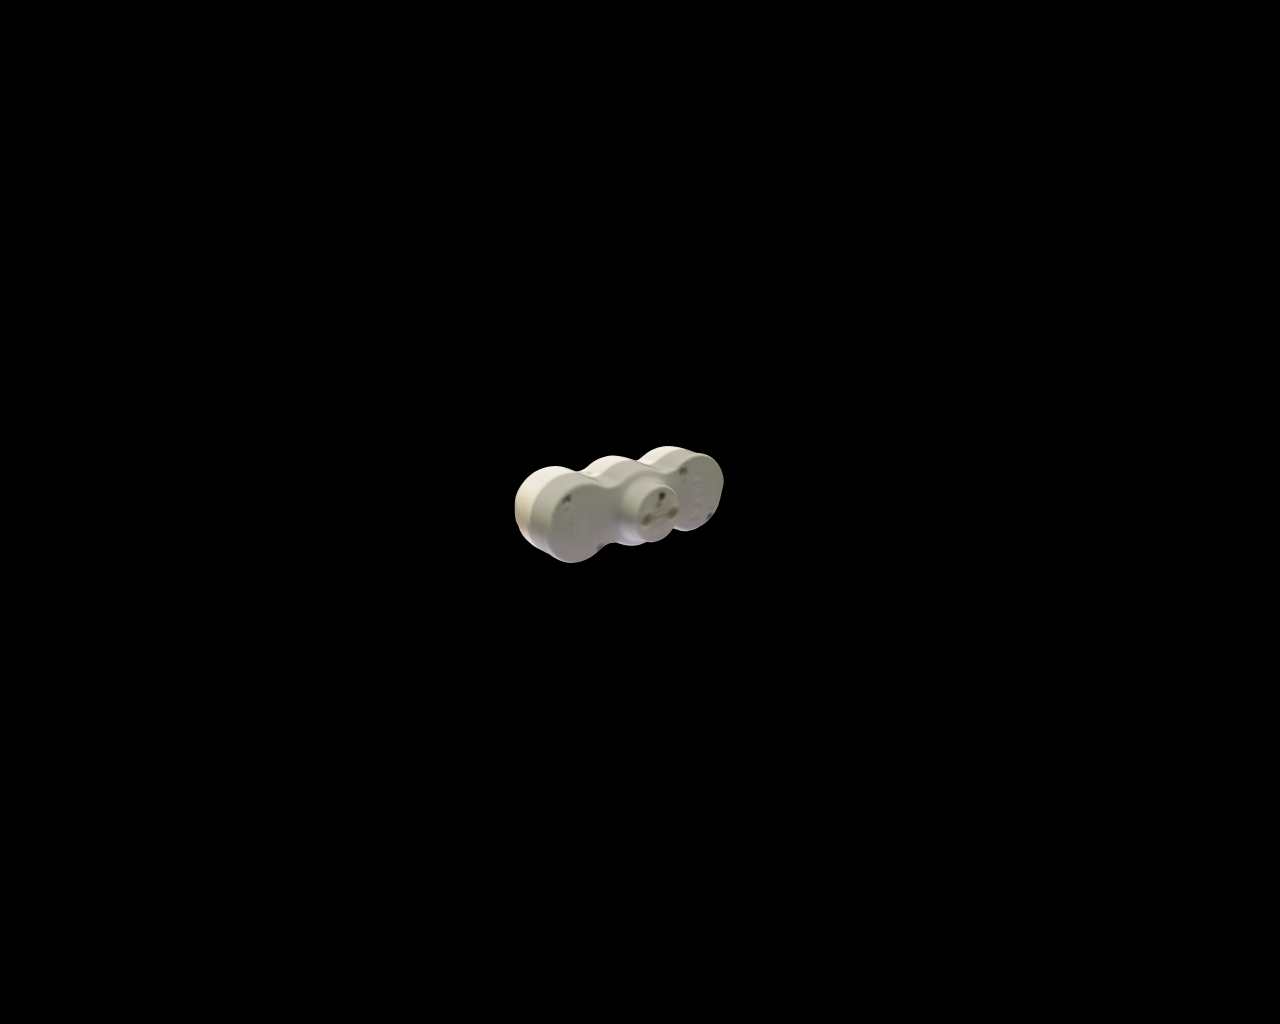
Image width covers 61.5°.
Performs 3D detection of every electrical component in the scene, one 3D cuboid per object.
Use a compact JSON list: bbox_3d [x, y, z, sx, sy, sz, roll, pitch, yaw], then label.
[{"bbox_3d":[0.001,-0.003,0.650,0.138,0.052,0.074,-14,22,-36],"label":"electrical component"}]
